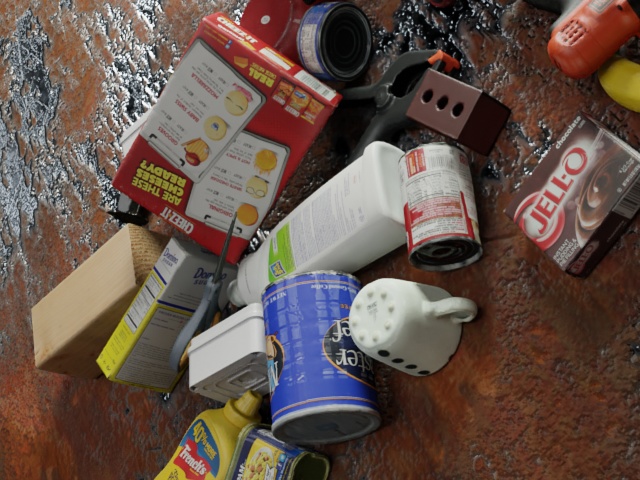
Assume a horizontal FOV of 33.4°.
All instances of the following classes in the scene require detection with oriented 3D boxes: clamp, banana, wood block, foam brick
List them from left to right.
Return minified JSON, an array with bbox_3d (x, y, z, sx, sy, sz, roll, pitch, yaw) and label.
[{"bbox_3d":[-0.255,0.080,1.303,0.206,0.090,0.091,-38,51,31],"label":"wood block"},{"bbox_3d":[0.068,-0.146,1.097,0.172,0.039,0.120,-41,53,29],"label":"clamp"},{"bbox_3d":[0.131,-0.121,1.013,0.078,0.051,0.053,33,99,47],"label":"foam brick"},{"bbox_3d":[0.296,-0.130,0.858,0.198,0.037,0.069,17,88,47],"label":"banana"}]

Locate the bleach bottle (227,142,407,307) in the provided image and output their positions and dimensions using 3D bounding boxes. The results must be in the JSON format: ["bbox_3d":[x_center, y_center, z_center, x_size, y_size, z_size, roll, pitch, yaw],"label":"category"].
[{"bbox_3d":[-0.007,0.001,1.101,0.251,0.068,0.102,-31,51,37],"label":"bleach bottle"}]

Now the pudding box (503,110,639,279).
[{"bbox_3d":[0.220,-0.038,0.899,0.114,0.039,0.090,-54,45,17],"label":"pudding box"}]

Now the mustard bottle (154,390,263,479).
[{"bbox_3d":[-0.117,0.238,1.125,0.192,0.058,0.096,-57,38,13],"label":"mustard bottle"}]

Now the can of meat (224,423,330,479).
[{"bbox_3d":[-0.045,0.242,1.051,0.084,0.057,0.102,16,87,45],"label":"can of meat"}]

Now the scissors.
[{"bbox_3d":[-0.124,0.066,1.135,0.016,0.096,0.202,28,137,14],"label":"scissors"}]

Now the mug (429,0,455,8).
[{"bbox_3d":[0.123,-0.292,1.070,0.082,0.093,0.117,-130,32,-49],"label":"mug"}]

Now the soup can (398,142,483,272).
[{"bbox_3d":[0.110,-0.031,0.988,0.069,0.068,0.102,-26,57,37],"label":"soup can"}]

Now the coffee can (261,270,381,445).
[{"bbox_3d":[-0.001,0.114,1.020,0.103,0.102,0.140,-27,57,36],"label":"coffee can"}]

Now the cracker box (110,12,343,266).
[{"bbox_3d":[-0.099,-0.108,1.138,0.214,0.164,0.072,-57,0,22],"label":"cracker box"}]

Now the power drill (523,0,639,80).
[{"bbox_3d":[0.238,-0.246,0.935,0.184,0.057,0.188,-42,43,5],"label":"power drill"}]

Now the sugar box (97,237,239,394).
[{"bbox_3d":[-0.169,0.087,1.210,0.048,0.093,0.176,43,106,44],"label":"sugar box"}]

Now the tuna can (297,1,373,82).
[{"bbox_3d":[0.017,-0.211,1.138,0.034,0.086,0.086,11,83,45],"label":"tuna can"}]

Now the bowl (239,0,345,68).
[{"bbox_3d":[-0.046,-0.243,1.237,0.162,0.055,0.162,-18,63,40],"label":"bowl"}]
